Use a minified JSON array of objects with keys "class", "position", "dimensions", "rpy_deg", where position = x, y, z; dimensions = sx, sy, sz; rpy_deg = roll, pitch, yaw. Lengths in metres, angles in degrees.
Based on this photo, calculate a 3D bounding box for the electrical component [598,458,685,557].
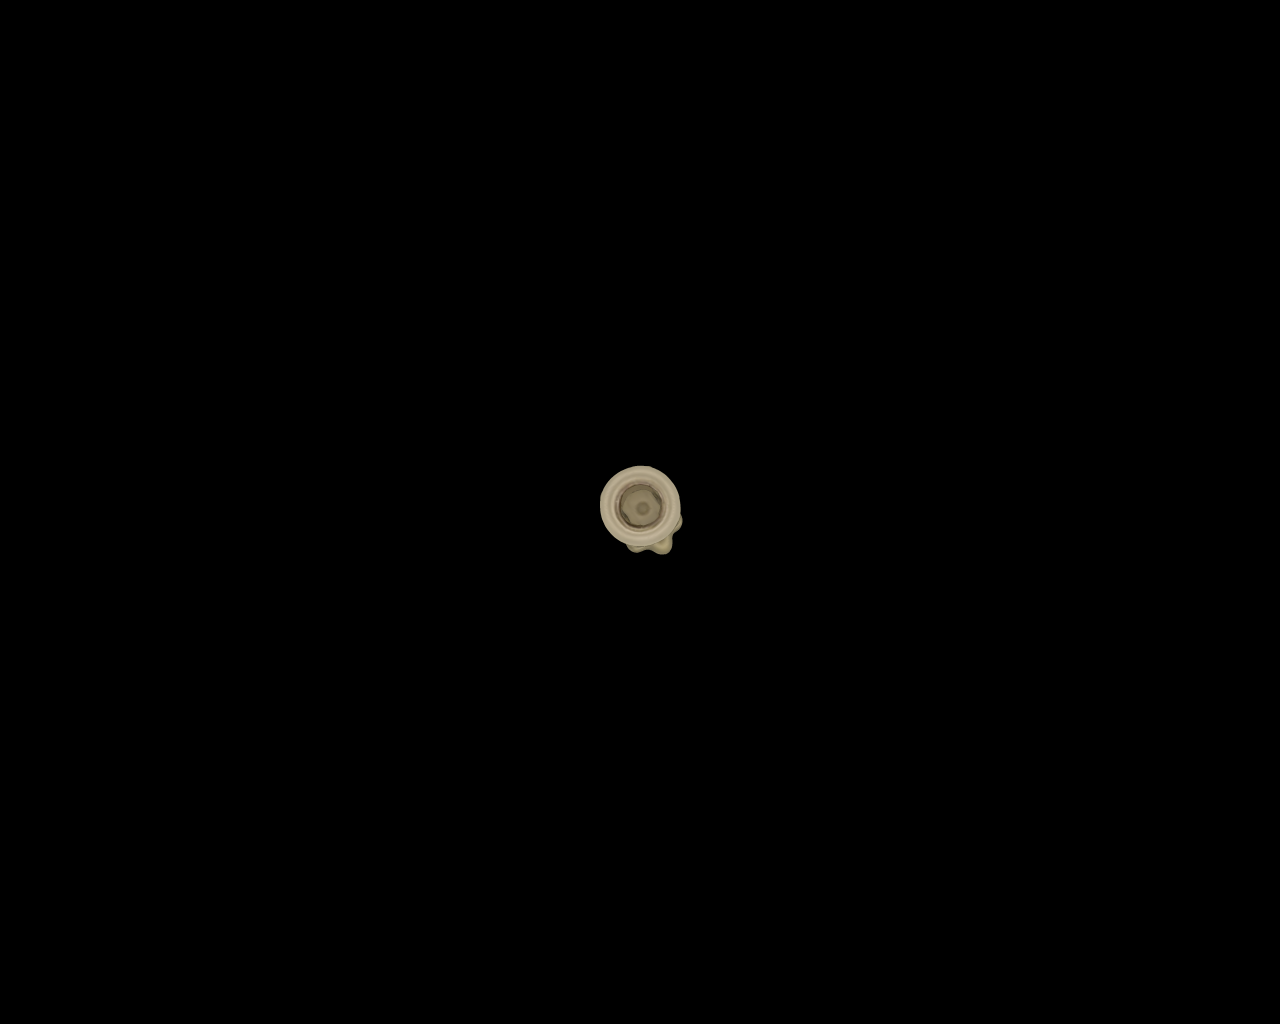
[{"class":"electrical component","position":[0.001,-0.003,0.650],"dimensions":[0.048,0.066,0.055],"rpy_deg":[-32,-4,-2]}]
